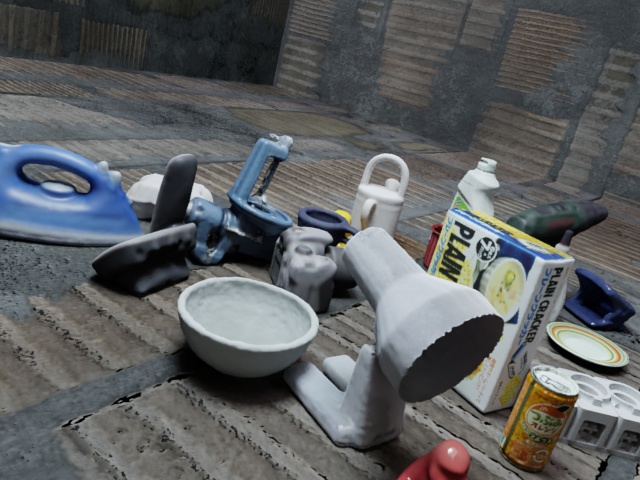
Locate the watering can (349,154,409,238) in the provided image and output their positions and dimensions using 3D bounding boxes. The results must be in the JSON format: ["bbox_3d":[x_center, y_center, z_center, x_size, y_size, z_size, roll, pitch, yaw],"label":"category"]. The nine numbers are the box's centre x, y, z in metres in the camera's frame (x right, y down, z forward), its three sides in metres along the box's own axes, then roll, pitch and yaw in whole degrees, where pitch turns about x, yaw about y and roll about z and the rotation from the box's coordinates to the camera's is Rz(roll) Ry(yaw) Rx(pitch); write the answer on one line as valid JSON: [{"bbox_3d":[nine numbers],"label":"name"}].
[{"bbox_3d":[0.123,-0.085,1.186,0.101,0.194,0.173,13,20,-3],"label":"watering can"}]

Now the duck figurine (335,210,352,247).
[{"bbox_3d":[0.032,-0.017,1.097,0.078,0.086,0.104,5,22,-24],"label":"duck figurine"}]

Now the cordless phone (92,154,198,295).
[{"bbox_3d":[-0.234,-0.031,0.802,0.094,0.185,0.148,21,21,17],"label":"cordless phone"}]

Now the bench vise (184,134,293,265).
[{"bbox_3d":[-0.121,-0.065,0.922,0.121,0.220,0.208,30,25,37],"label":"bench vise"}]

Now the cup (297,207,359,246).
[{"bbox_3d":[0.009,0.004,1.013,0.117,0.095,0.092,21,21,17],"label":"cup"}]

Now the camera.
[{"bbox_3d":[0.003,0.040,0.901,0.137,0.101,0.143,7,21,-21],"label":"camera"}]

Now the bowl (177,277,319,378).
[{"bbox_3d":[-0.089,0.113,0.678,0.167,0.075,0.167,13,20,-4],"label":"bowl"}]

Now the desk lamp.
[{"bbox_3d":[0.066,0.108,0.592,0.118,0.213,0.202,-1,25,-37],"label":"desk lamp"}]

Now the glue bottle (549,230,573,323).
[{"bbox_3d":[0.410,0.062,1.018,0.078,0.173,0.037,15,20,1],"label":"glue bottle"}]

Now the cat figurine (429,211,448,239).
[{"bbox_3d":[0.295,-0.028,1.264,0.067,0.118,0.127,12,20,-6],"label":"cat figurine"}]

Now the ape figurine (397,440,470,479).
[{"bbox_3d":[0.103,0.217,0.503,0.077,0.092,0.076,17,20,7],"label":"ape figurine"}]

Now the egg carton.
[{"bbox_3d":[-0.273,-0.071,1.055,0.150,0.069,0.107,13,20,-5],"label":"egg carton"}]

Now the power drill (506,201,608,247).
[{"bbox_3d":[0.435,0.021,1.094,0.230,0.208,0.075,2,23,-31],"label":"power drill"}]

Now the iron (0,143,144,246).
[{"bbox_3d":[-0.394,-0.077,0.881,0.259,0.141,0.118,8,20,-17],"label":"iron"}]

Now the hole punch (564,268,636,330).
[{"bbox_3d":[0.539,0.111,1.097,0.101,0.091,0.108,7,21,-20],"label":"hole punch"}]
